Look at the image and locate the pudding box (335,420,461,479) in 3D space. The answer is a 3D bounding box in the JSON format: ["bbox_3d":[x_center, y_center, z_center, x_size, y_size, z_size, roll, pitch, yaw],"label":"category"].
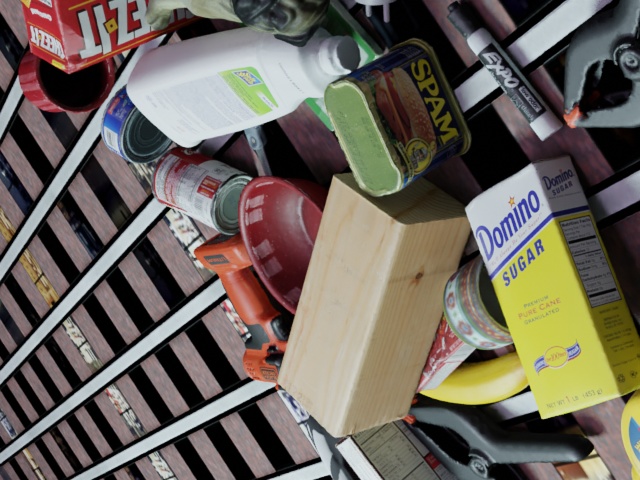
[{"bbox_3d":[0.084,0.218,1.053,0.113,0.089,0.039,51,145,9],"label":"pudding box"}]

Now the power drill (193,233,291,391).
[{"bbox_3d":[-0.051,0.077,1.141,0.185,0.057,0.187,-6,112,54],"label":"power drill"}]

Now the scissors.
[{"bbox_3d":[-0.054,-0.109,1.032,0.096,0.016,0.202,-16,104,56],"label":"scissors"}]

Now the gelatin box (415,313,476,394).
[{"bbox_3d":[0.098,0.082,0.946,0.089,0.030,0.073,-54,53,40],"label":"gelatin box"}]

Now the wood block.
[{"bbox_3d":[0.045,0.053,0.907,0.090,0.090,0.206,38,124,39],"label":"wood block"}]

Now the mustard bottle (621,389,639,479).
[{"bbox_3d":[0.272,0.135,0.774,0.096,0.058,0.192,35,141,21],"label":"mustard bottle"}]

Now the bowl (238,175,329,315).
[{"bbox_3d":[-0.007,0.001,1.025,0.162,0.055,0.162,32,139,33],"label":"bowl"}]

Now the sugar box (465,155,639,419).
[{"bbox_3d":[0.174,0.036,0.790,0.093,0.048,0.176,-37,71,57],"label":"sugar box"}]

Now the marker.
[{"bbox_3d":[0.133,-0.125,0.777,0.121,0.020,0.020,54,146,7],"label":"marker"}]

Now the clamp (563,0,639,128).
[{"bbox_3d":[0.200,-0.130,0.668,0.120,0.039,0.172,58,147,1],"label":"clamp"}]

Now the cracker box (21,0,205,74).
[{"bbox_3d":[-0.184,-0.274,0.932,0.072,0.163,0.214,33,139,36],"label":"cracker box"}]

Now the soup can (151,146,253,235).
[{"bbox_3d":[-0.119,-0.052,1.115,0.102,0.068,0.068,25,135,39],"label":"soup can"}]

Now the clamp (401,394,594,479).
[{"bbox_3d":[0.163,0.210,0.994,0.210,0.036,0.164,21,133,41],"label":"clamp"}]

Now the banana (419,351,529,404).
[{"bbox_3d":[0.122,0.117,0.969,0.198,0.037,0.069,9,123,49],"label":"banana"}]

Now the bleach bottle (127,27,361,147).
[{"bbox_3d":[-0.060,-0.140,0.935,0.251,0.068,0.102,-2,146,46],"label":"bleach bottle"}]

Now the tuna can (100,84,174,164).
[{"bbox_3d":[-0.188,-0.124,1.128,0.034,0.086,0.086,33,139,30],"label":"tuna can"}]

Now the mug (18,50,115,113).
[{"bbox_3d":[-0.289,-0.199,1.207,0.082,0.093,0.117,4,89,57],"label":"mug"}]

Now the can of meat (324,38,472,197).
[{"bbox_3d":[0.059,-0.095,0.837,0.058,0.083,0.102,-10,108,55],"label":"can of meat"}]
